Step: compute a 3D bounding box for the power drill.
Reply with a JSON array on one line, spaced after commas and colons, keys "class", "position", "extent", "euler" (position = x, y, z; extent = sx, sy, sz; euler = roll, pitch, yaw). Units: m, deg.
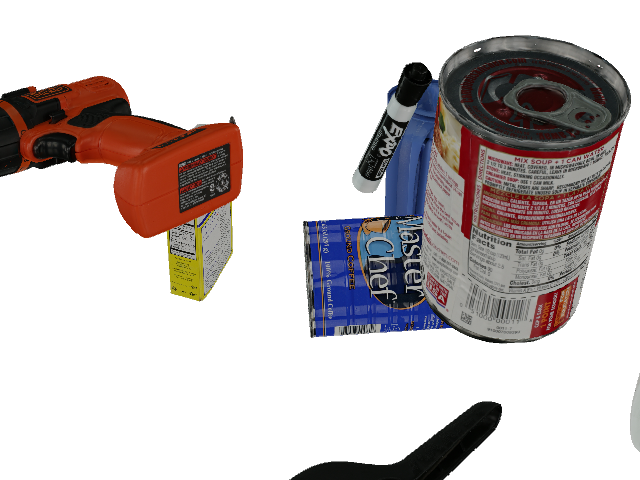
[{"class": "power drill", "position": [-0.161, -0.059, 0.722], "extent": [0.188, 0.057, 0.184], "euler": [21, 34, 33]}]

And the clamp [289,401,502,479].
[{"class": "clamp", "position": [0.048, 0.164, 0.676], "extent": [0.210, 0.036, 0.164], "euler": [-5, 28, -3]}]

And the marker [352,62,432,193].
[{"class": "marker", "position": [0.046, -0.072, 0.691], "extent": [0.020, 0.020, 0.121], "euler": [0, -32, -17]}]

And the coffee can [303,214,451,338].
[{"class": "coffee can", "position": [0.058, 0.029, 0.924], "extent": [0.140, 0.103, 0.103], "euler": [-4, 0, -1]}]

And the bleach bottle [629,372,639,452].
[{"class": "bleach bottle", "position": [0.280, 0.071, 0.722], "extent": [0.103, 0.068, 0.250], "euler": [11, 23, 23]}]

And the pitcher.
[{"class": "pitcher", "position": [0.128, -0.048, 1.195], "extent": [0.149, 0.243, 0.145], "euler": [-6, 28, -18]}]

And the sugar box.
[{"class": "sugar box", "position": [-0.130, -0.029, 1.147], "extent": [0.048, 0.176, 0.093], "euler": [13, 42, 14]}]

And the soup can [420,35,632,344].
[{"class": "soup can", "position": [0.075, -0.017, 0.412], "extent": [0.068, 0.102, 0.068], "euler": [0, 42, 0]}]
